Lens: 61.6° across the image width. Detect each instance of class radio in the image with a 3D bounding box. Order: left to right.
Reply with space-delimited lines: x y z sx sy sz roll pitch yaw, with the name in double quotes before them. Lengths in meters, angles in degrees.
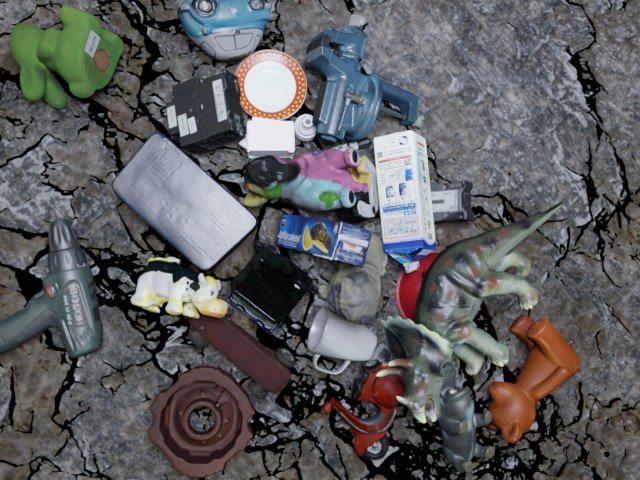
"radio" -0.228 -0.060 0.916 0.229 0.073 0.131 42 85 -1

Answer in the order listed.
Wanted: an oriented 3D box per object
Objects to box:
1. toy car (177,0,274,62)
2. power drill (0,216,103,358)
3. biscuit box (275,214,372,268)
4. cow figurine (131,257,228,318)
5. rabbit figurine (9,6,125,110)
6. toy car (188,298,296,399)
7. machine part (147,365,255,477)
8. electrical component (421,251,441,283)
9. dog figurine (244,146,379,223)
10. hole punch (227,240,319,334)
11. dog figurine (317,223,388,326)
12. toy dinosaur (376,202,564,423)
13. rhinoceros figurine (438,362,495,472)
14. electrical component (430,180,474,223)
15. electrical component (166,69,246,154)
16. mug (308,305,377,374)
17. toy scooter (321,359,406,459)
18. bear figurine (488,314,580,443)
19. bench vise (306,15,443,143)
"toy car" -0.158 -0.360 0.925 0.162 0.109 0.102 -9 101 -14
"power drill" -0.475 0.100 0.886 0.207 0.086 0.232 -22 93 -14
"biscuit box" -0.002 -0.003 0.870 0.063 0.203 0.059 15 88 -31
"cow figurine" -0.224 0.079 0.892 0.168 0.068 0.098 5 72 18
"rabbit figurine" -0.439 -0.301 0.900 0.170 0.121 0.159 14 94 13
"toy car" -0.136 0.183 0.923 0.202 0.053 0.089 38 98 3
"machine part" -0.199 0.302 0.912 0.179 0.056 0.179 0 86 -6
"electrical component" 0.206 0.068 0.922 0.063 0.021 0.094 -13 90 -6
"dog figurine" -0.024 -0.094 0.926 0.219 0.191 0.108 2 79 26
"hole punch" -0.088 0.087 0.924 0.142 0.092 0.116 37 59 6
"dog figurine" 0.069 0.047 0.882 0.121 0.190 0.172 7 86 -6
"toy dinosaur" 0.227 0.086 0.860 0.192 0.131 0.404 26 83 -8
"rhinoceros figurine" 0.236 0.305 0.934 0.073 0.112 0.190 -19 102 -23
"electrical component" 0.213 -0.065 0.968 0.119 0.047 0.074 -7 85 33
"electrical component" -0.197 -0.213 0.912 0.134 0.058 0.115 -11 79 21
"mug" 0.039 0.180 0.929 0.107 0.081 0.109 19 82 -13
"toy scooter" 0.082 0.279 0.933 0.135 0.075 0.183 26 90 -4
"bear figurine" 0.350 0.243 0.942 0.196 0.120 0.132 -43 88 0
"bench vise" 0.085 -0.263 0.938 0.240 0.129 0.223 14 76 -25
